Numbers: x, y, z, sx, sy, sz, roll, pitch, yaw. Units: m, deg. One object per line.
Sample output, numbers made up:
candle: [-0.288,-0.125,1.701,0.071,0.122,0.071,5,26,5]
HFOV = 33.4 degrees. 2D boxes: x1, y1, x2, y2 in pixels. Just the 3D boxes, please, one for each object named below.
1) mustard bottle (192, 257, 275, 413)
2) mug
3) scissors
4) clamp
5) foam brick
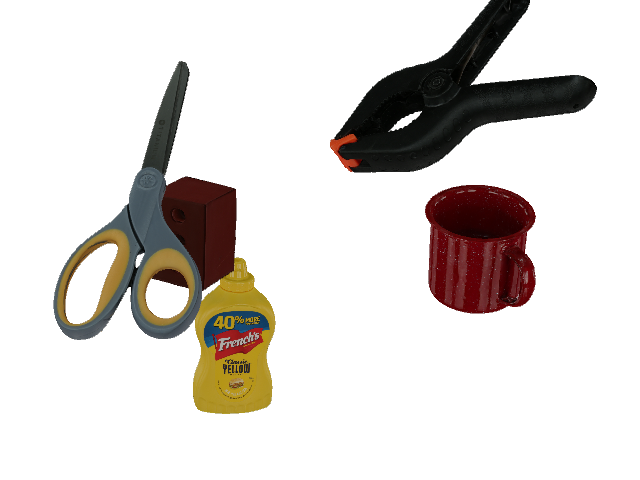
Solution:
mustard bottle: [-0.103,0.113,1.287,0.096,0.192,0.058,0,19,-12]
mug: [0.143,0.015,0.918,0.093,0.081,0.117,-20,38,-27]
scissors: [-0.092,-0.022,0.660,0.096,0.201,0.016,21,-24,14]
clamp: [0.090,-0.089,0.692,0.039,0.171,0.120,47,9,-41]
foam brick: [-0.105,-0.006,0.890,0.053,0.078,0.051,13,23,25]
